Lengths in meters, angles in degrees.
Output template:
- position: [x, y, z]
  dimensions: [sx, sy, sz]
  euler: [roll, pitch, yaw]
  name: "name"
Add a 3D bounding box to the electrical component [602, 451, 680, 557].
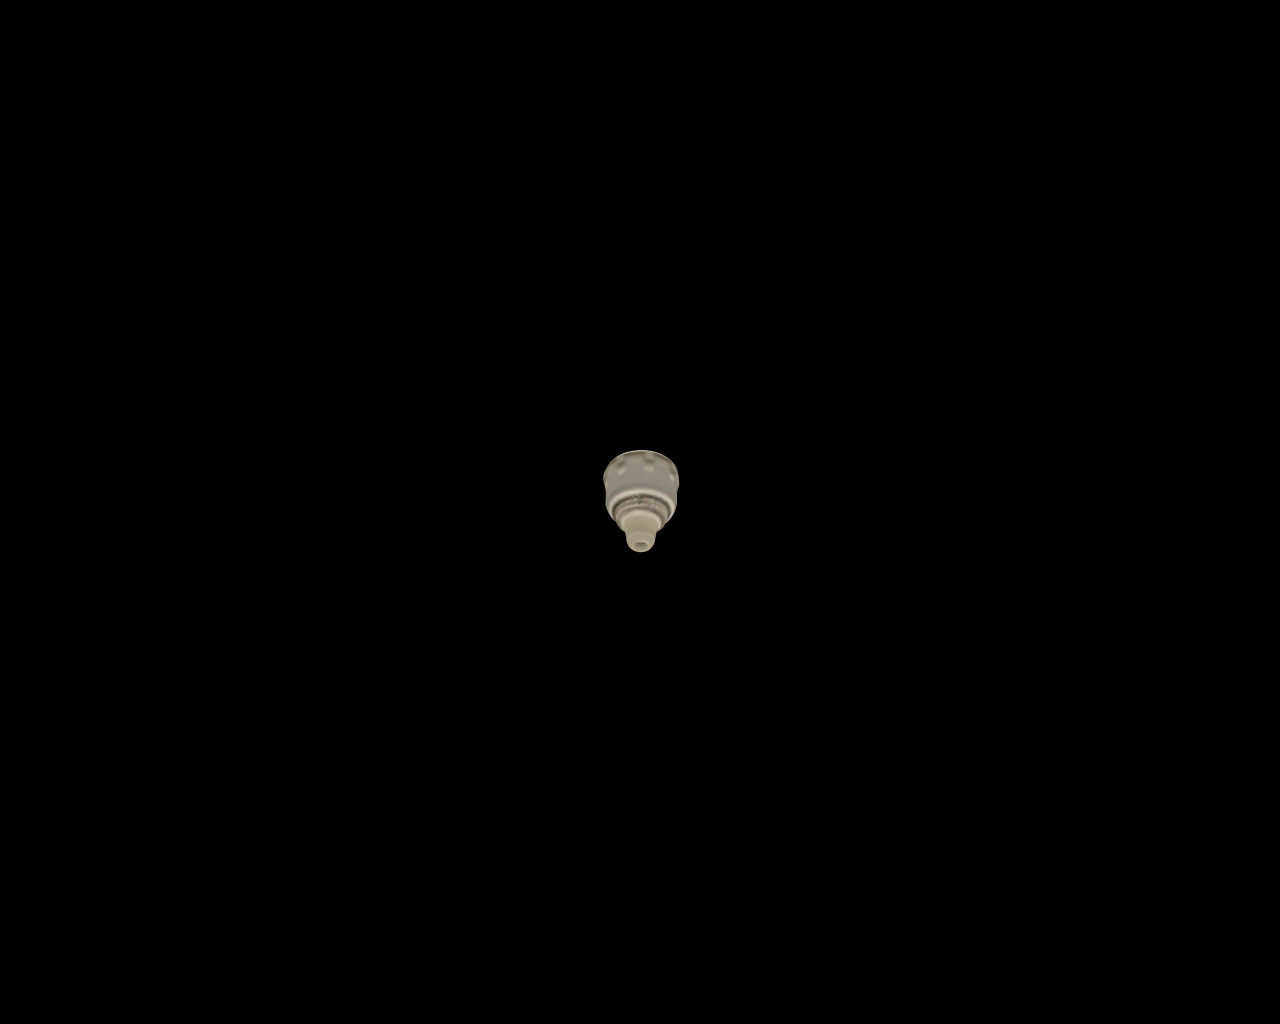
- position: [0.001, -0.003, 0.650]
  dimensions: [0.048, 0.062, 0.048]
  euler: [0, -39, 0]
  name: "electrical component"
